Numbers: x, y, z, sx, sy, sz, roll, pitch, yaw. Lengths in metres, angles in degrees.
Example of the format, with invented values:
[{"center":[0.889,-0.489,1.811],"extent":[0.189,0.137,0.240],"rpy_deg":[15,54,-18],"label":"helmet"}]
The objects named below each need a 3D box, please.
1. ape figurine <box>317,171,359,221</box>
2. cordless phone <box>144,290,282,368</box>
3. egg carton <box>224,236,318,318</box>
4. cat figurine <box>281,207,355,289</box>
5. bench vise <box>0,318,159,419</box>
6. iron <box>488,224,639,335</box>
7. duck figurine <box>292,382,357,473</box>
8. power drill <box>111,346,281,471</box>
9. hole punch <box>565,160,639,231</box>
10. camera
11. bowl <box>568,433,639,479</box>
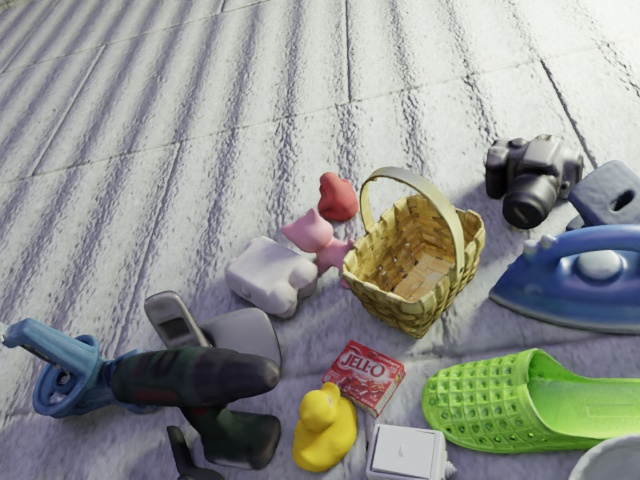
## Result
[{"center":[0.025,-0.081,0.982],"extent":[0.078,0.092,0.076],"rpy_deg":[-35,45,-13],"label":"ape figurine"},{"center":[-0.143,0.127,0.777],"extent":[0.147,0.185,0.094],"rpy_deg":[-21,44,0],"label":"cordless phone"},{"center":[-0.079,0.058,0.904],"extent":[0.149,0.070,0.107],"rpy_deg":[24,60,37],"label":"egg carton"},{"center":[0.008,0.003,0.889],"extent":[0.127,0.118,0.067],"rpy_deg":[19,57,34],"label":"cat figurine"},{"center":[-0.325,0.160,0.790],"extent":[0.207,0.220,0.121],"rpy_deg":[-24,44,-3],"label":"bench vise"},{"center":[0.340,0.032,0.716],"extent":[0.257,0.142,0.118],"rpy_deg":[-2,47,19],"label":"iron"},{"center":[-0.002,0.223,0.701],"extent":[0.077,0.086,0.105],"rpy_deg":[15,55,32],"label":"duck figurine"},{"center":[-0.125,0.196,0.686],"extent":[0.229,0.209,0.075],"rpy_deg":[-1,47,20],"label":"power drill"},{"center":[0.414,-0.045,0.799],"extent":[0.109,0.091,0.100],"rpy_deg":[-35,45,-14],"label":"hole punch"},{"center":[0.314,-0.093,0.877],"extent":[0.142,0.101,0.137],"rpy_deg":[15,54,32],"label":"camera"},{"center":[0.317,0.275,0.536],"extent":[0.167,0.075,0.167],"rpy_deg":[-11,45,11],"label":"bowl"}]
